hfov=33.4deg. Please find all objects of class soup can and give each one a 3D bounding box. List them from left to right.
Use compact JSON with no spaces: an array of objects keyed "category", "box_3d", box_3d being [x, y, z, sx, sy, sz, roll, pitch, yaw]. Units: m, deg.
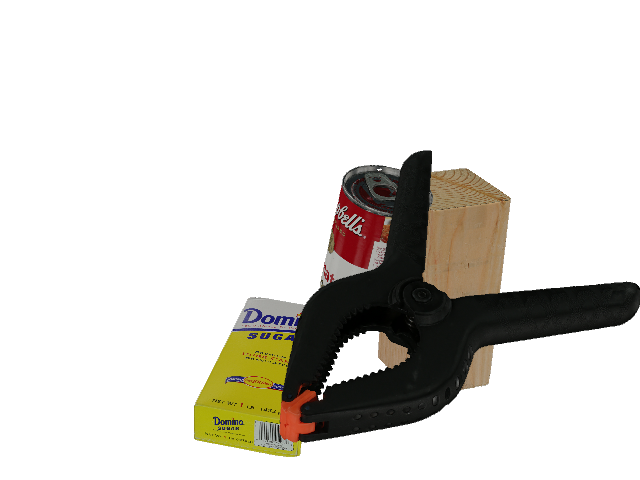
[{"category":"soup can","box_3d":[0.040,0.003,0.806,0.068,0.102,0.068,8,33,-6]}]

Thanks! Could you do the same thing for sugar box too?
[{"category":"sugar box","box_3d":[-0.044,0.117,0.959,0.093,0.048,0.176,9,32,8]}]

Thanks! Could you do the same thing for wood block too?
[{"category":"wood block","box_3d":[0.121,0.042,1.071,0.090,0.206,0.091,-8,27,-21]}]

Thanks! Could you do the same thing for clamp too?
[{"category":"clamp","box_3d":[0.049,0.033,0.585,0.209,0.036,0.165,-30,55,-27]}]
